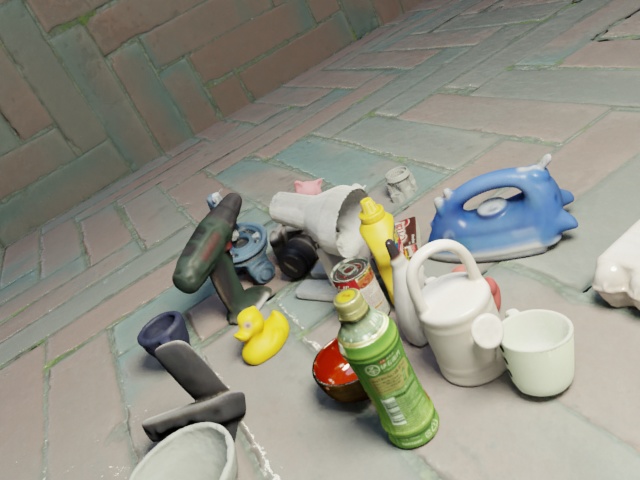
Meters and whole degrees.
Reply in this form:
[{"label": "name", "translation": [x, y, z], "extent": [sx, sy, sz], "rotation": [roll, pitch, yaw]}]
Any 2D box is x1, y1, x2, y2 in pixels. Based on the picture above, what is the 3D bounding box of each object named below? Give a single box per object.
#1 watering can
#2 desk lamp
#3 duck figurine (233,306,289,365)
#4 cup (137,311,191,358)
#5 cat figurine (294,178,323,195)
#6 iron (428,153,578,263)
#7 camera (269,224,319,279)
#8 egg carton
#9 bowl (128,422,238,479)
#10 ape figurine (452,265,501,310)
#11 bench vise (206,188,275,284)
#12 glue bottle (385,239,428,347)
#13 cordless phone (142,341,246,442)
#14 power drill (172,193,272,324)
[{"label": "watering can", "translation": [0.176, 0.086, 0.727], "extent": [0.101, 0.194, 0.172], "rotation": [-40, 28, -24]}, {"label": "desk lamp", "translation": [0.009, 0.004, 1.016], "extent": [0.202, 0.214, 0.118], "rotation": [-2, 36, 41]}, {"label": "duck figurine", "translation": [-0.107, 0.153, 0.999], "extent": [0.077, 0.086, 0.105], "rotation": [2, 39, 46]}, {"label": "cup", "translation": [-0.274, 0.198, 1.064], "extent": [0.092, 0.095, 0.117], "rotation": [-34, 27, -14]}, {"label": "cat figurine", "translation": [-0.042, -0.089, 1.347], "extent": [0.127, 0.118, 0.067], "rotation": [-21, 27, 12]}, {"label": "iron", "translation": [0.277, -0.050, 0.944], "extent": [0.257, 0.142, 0.119], "rotation": [-14, 29, 26]}, {"label": "camera", "translation": [-0.050, 0.010, 1.190], "extent": [0.142, 0.101, 0.137], "rotation": [-10, 31, 32]}, {"label": "egg carton", "translation": [0.428, 0.031, 0.734], "extent": [0.150, 0.069, 0.107], "rotation": [-37, 27, -19]}, {"label": "bowl", "translation": [-0.171, 0.328, 0.750], "extent": [0.167, 0.075, 0.167], "rotation": [-22, 26, 12]}, {"label": "ape figurine", "translation": [0.218, 0.074, 0.829], "extent": [0.077, 0.092, 0.076], "rotation": [-19, 27, 16]}, {"label": "bench vise", "translation": [-0.202, -0.011, 1.236], "extent": [0.206, 0.220, 0.122], "rotation": [3, 39, 46]}, {"label": "glue bottle", "translation": [0.131, 0.069, 0.827], "extent": [0.078, 0.173, 0.037], "rotation": [-39, 28, -22]}, {"label": "cordless phone", "translation": [-0.208, 0.226, 0.845], "extent": [0.147, 0.185, 0.094], "rotation": [-23, 26, 10]}, {"label": "power drill", "translation": [-0.182, 0.048, 1.122], "extent": [0.075, 0.209, 0.230], "rotation": [-7, 32, 35]}]
